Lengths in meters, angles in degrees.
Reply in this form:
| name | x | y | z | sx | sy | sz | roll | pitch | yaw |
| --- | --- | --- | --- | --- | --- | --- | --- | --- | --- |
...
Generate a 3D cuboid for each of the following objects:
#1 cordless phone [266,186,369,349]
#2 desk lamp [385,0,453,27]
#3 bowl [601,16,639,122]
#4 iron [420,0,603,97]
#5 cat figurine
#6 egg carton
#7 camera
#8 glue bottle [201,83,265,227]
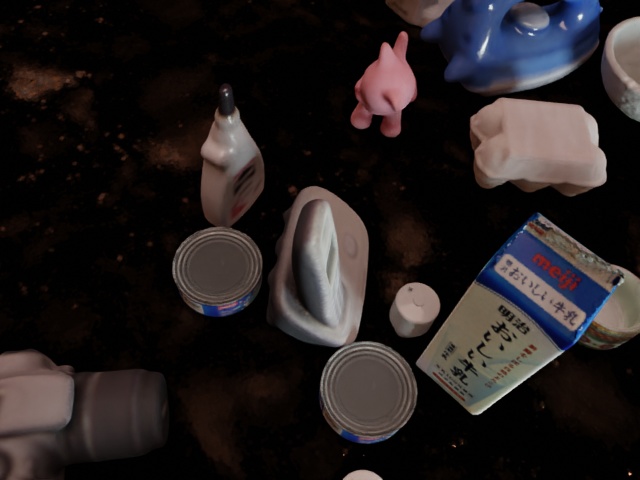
| name | x | y | z | sx | sy | sz | roll | pitch | yaw |
| --- | --- | --- | --- | --- | --- | --- | --- | --- | --- |
| cordless phone | 0.005 | 0.002 | 0.502 | 0.094 | 0.185 | 0.147 | 7 | 59 | 0 |
| desk lamp | 0.139 | -0.387 | 0.725 | 0.203 | 0.213 | 0.117 | -30 | 66 | -20 |
| bowl | 0.425 | -0.199 | 0.722 | 0.167 | 0.075 | 0.167 | 2 | 60 | -4 |
| iron | 0.266 | -0.278 | 0.715 | 0.258 | 0.141 | 0.118 | -14 | 62 | -13 |
| cat figurine | 0.079 | -0.183 | 0.656 | 0.067 | 0.118 | 0.128 | 18 | 60 | 6 |
| egg carton | 0.246 | -0.105 | 0.654 | 0.150 | 0.069 | 0.107 | 4 | 60 | -3 |
| camera | -0.192 | 0.153 | 0.445 | 0.137 | 0.101 | 0.143 | -4 | 60 | -7 |
| glue bottle | -0.086 | -0.083 | 0.550 | 0.037 | 0.173 | 0.078 | 28 | 61 | 11 |
